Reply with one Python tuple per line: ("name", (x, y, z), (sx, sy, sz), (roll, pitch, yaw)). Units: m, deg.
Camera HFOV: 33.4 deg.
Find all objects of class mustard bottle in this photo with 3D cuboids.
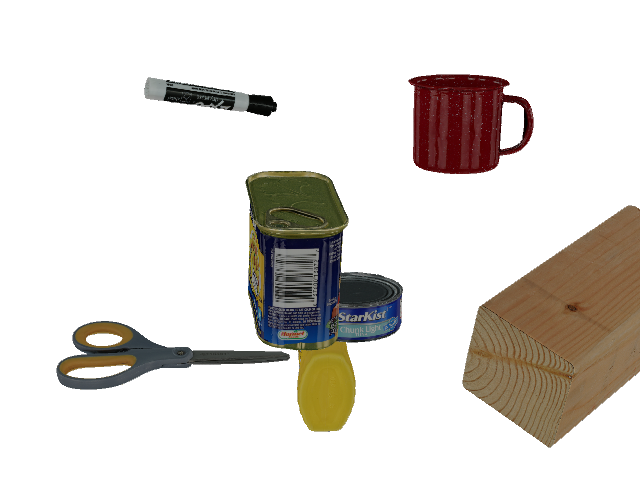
("mustard bottle", (0.001, 0.110, 1.131), (0.058, 0.096, 0.191), (-1, 27, -3))

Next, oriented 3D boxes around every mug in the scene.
("mug", (0.140, -0.109, 0.999), (0.117, 0.081, 0.093), (3, 16, 11))

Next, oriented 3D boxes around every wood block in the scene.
("wood block", (0.219, 0.062, 0.862), (0.205, 0.090, 0.091), (-28, 48, -35))

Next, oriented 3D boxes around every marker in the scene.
("marker", (-0.097, -0.128, 0.959), (0.121, 0.020, 0.020), (6, -2, -22))

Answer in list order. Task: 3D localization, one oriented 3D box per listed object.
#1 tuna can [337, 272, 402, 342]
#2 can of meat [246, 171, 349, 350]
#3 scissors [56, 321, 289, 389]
("tuna can", (0.025, 0.055, 0.887), (0.086, 0.034, 0.086), (0, 16, 0))
("can of meat", (-0.017, 0.012, 0.685), (0.057, 0.084, 0.102), (-1, 23, -9))
("scissors", (-0.137, 0.095, 0.963), (0.201, 0.016, 0.096), (-8, 33, -17))
